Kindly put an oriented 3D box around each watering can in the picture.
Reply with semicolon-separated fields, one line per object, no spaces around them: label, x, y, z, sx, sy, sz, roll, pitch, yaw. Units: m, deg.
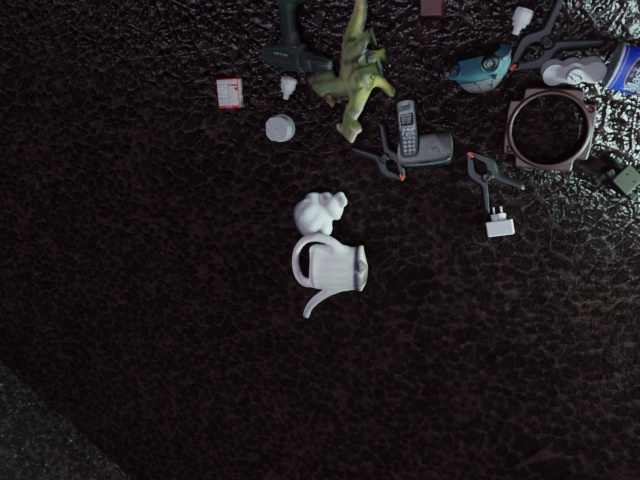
watering can;0.032;0.115;1.553;0.224;0.106;0.339;3;129;8

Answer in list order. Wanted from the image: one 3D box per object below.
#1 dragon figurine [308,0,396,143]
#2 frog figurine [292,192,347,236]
dragon figurine;0.064;-0.469;1.392;0.241;0.123;0.410;-14;91;31
frog figurine;0.005;-0.076;1.505;0.158;0.123;0.138;-19;79;35
